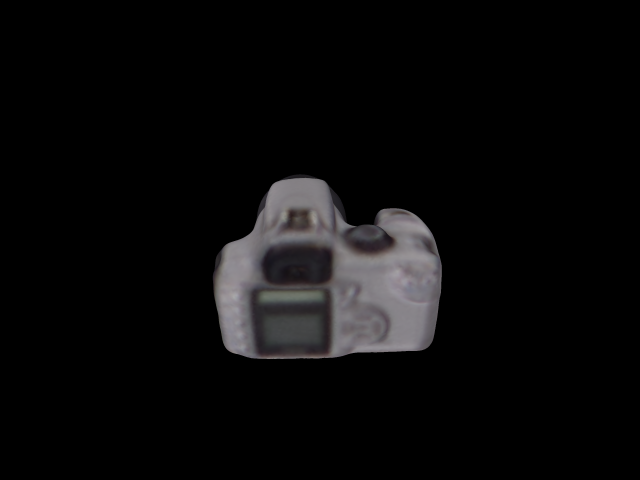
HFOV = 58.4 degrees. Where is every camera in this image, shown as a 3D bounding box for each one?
[{"bbox_3d":[0.004,0.001,0.400,0.143,0.101,0.136,-1,34,-2],"label":"camera"}]
